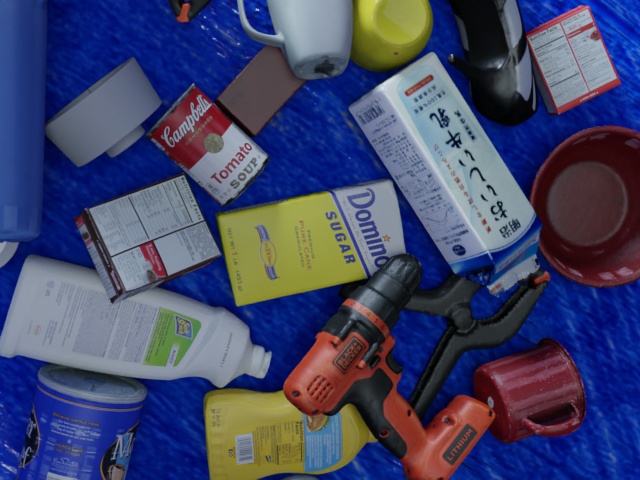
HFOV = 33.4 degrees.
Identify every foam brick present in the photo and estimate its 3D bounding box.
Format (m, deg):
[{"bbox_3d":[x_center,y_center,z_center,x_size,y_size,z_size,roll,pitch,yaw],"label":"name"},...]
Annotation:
[{"bbox_3d":[-0.057,-0.144,1.022,0.053,0.051,0.078,43,89,-9],"label":"foam brick"}]

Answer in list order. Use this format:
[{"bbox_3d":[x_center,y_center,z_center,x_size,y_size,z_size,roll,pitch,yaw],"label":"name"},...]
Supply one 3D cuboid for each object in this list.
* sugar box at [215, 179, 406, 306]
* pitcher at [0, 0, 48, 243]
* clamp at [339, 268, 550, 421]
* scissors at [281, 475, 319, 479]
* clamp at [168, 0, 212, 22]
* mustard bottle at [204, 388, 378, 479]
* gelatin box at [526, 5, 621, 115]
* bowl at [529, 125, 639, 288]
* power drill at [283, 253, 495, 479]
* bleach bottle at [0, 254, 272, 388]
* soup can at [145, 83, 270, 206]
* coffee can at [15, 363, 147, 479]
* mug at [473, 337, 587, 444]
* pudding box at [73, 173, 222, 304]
[{"bbox_3d":[-0.007,0.001,1.048,0.176,0.048,0.093,-12,98,-6],"label":"sugar box"},{"bbox_3d":[-0.307,-0.119,0.917,0.144,0.149,0.243,-2,91,-32],"label":"pitcher"},{"bbox_3d":[0.139,0.089,1.083,0.210,0.036,0.164,-20,102,-7],"label":"clamp"},{"bbox_3d":[-0.080,0.269,1.065,0.201,0.016,0.096,4,125,-9],"label":"scissors"},{"bbox_3d":[-0.104,-0.287,0.984,0.120,0.039,0.171,6,114,12],"label":"clamp"},{"bbox_3d":[-0.017,0.188,1.059,0.191,0.058,0.096,-5,110,-8],"label":"mustard bottle"},{"bbox_3d":[0.250,-0.181,1.073,0.073,0.030,0.089,-26,99,-4],"label":"gelatin box"},{"bbox_3d":[0.280,-0.035,1.080,0.162,0.055,0.162,-1,96,-8],"label":"bowl"},{"bbox_3d":[0.080,0.131,1.025,0.187,0.057,0.184,44,77,-14],"label":"power drill"},{"bbox_3d":[-0.172,0.094,1.027,0.250,0.068,0.102,18,94,-12],"label":"bleach bottle"},{"bbox_3d":[-0.106,-0.089,1.012,0.102,0.068,0.068,43,89,-11],"label":"soup can"},{"bbox_3d":[-0.229,0.198,1.008,0.102,0.103,0.140,13,94,-10],"label":"coffee can"},{"bbox_3d":[0.210,0.158,1.055,0.081,0.117,0.093,-16,121,-15],"label":"mug"},{"bbox_3d":[-0.160,-0.003,1.000,0.113,0.039,0.090,-23,86,-35],"label":"pudding box"}]
